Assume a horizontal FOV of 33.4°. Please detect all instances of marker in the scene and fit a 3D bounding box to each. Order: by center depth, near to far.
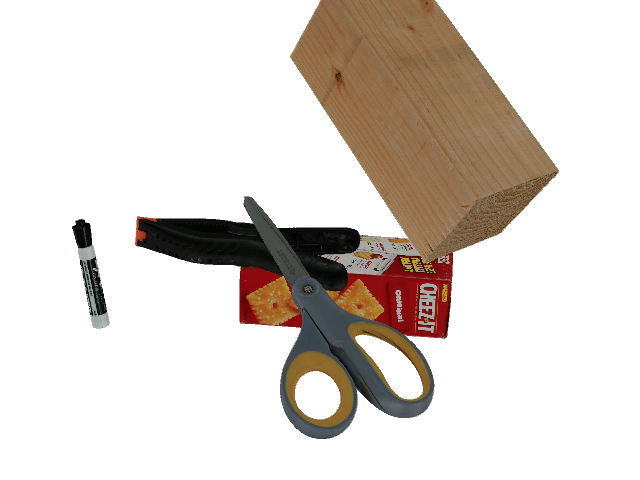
[{"bbox_3d":[-0.245,0.035,1.138,0.020,0.121,0.020,-7,19,2],"label":"marker"}]

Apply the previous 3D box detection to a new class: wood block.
[{"bbox_3d":[0.076,-0.099,0.829,0.090,0.206,0.091,-19,-22,-34],"label":"wood block"}]

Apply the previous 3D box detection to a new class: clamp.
[{"bbox_3d":[-0.064,0.007,0.960,0.210,0.036,0.164,6,12,-2],"label":"clamp"}]

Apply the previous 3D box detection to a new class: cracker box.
[{"bbox_3d":[0.033,0.045,1.143,0.214,0.072,0.164,4,14,7],"label":"cracker box"}]

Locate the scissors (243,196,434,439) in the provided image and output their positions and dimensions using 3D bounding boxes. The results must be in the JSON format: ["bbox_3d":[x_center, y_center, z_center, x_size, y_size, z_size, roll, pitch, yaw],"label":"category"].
[{"bbox_3d":[-0.018,0.047,0.650,0.096,0.016,0.202,-33,54,-27],"label":"scissors"}]
